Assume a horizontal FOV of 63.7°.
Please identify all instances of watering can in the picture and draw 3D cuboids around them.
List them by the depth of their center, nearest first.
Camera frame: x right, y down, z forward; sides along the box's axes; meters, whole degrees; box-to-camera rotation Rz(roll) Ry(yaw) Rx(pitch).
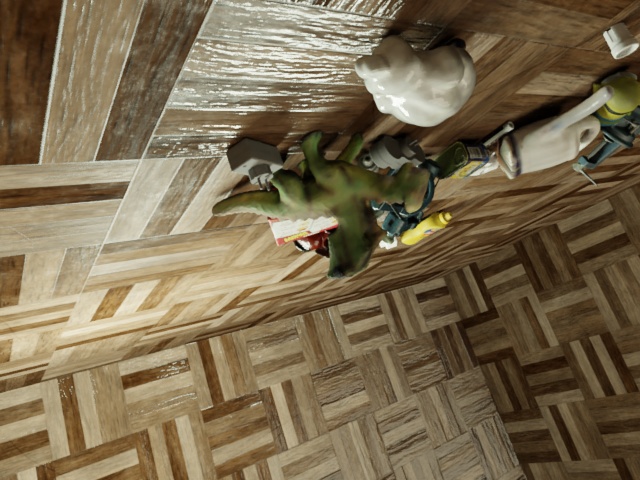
[{"bbox_3d":[0.507,-0.229,1.139,0.223,0.105,0.344,-17,164,12],"label":"watering can"}]

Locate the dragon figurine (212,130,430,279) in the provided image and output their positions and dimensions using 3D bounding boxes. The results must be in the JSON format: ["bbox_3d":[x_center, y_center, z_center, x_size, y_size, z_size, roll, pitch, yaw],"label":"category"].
[{"bbox_3d":[0.003,-0.046,0.909,0.406,0.245,0.122,-28,167,23],"label":"dragon figurine"}]

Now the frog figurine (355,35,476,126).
[{"bbox_3d":[0.128,-0.213,0.690,0.137,0.122,0.161,-7,-173,38],"label":"frog figurine"}]
